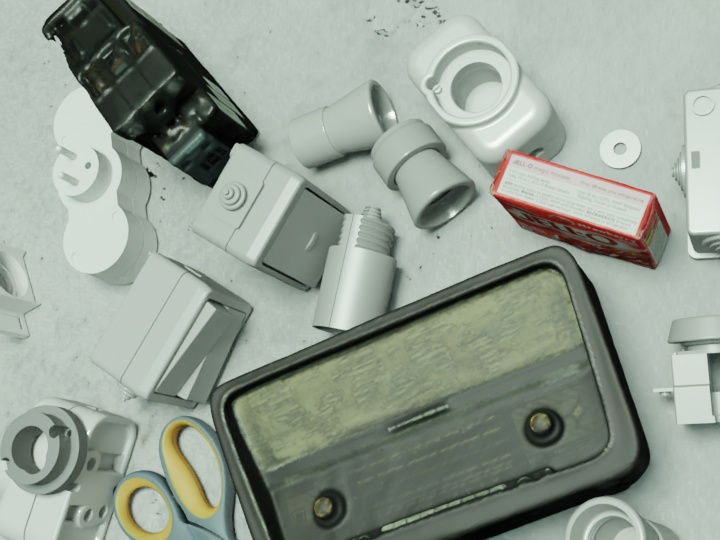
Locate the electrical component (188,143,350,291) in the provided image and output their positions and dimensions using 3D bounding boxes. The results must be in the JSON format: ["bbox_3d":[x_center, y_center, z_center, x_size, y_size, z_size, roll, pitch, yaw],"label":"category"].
[{"bbox_3d":[-0.054,-0.031,0.664,0.061,0.096,0.061,30,89,25],"label":"electrical component"}]

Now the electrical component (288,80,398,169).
[{"bbox_3d":[-0.013,-0.091,0.694,0.065,0.044,0.044,-18,71,22],"label":"electrical component"}]

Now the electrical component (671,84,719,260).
[{"bbox_3d":[0.222,-0.055,0.587,0.100,0.048,0.099,-3,76,21],"label":"electrical component"}]

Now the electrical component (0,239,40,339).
[{"bbox_3d":[-0.272,0.015,0.770,0.064,0.042,0.081,-27,68,15],"label":"electrical component"}]

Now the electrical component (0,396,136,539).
[{"bbox_3d":[-0.195,0.134,0.704,0.059,0.054,0.095,14,83,24],"label":"electrical component"}]

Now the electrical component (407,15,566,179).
[{"bbox_3d":[0.075,-0.104,0.651,0.054,0.059,0.095,-40,66,8],"label":"electrical component"}]

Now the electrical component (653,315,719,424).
[{"bbox_3d":[0.191,0.053,0.575,0.066,0.048,0.055,-6,83,21],"label":"electrical component"}]

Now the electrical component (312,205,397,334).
[{"bbox_3d":[0.000,0.000,0.664,0.043,0.043,0.081,8,80,23],"label":"electrical component"}]

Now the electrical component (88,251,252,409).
[{"bbox_3d":[-0.121,0.047,0.691,0.061,0.062,0.096,30,90,25],"label":"electrical component"}]

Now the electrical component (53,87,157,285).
[{"bbox_3d":[-0.185,-0.063,0.737,0.052,0.074,0.138,-15,72,18],"label":"electrical component"}]

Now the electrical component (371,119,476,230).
[{"bbox_3d":[0.038,-0.059,0.663,0.045,0.045,0.055,-38,66,9],"label":"electrical component"}]

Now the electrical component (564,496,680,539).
[{"bbox_3d":[0.141,0.145,0.560,0.044,0.065,0.044,-17,61,34],"label":"electrical component"}]
